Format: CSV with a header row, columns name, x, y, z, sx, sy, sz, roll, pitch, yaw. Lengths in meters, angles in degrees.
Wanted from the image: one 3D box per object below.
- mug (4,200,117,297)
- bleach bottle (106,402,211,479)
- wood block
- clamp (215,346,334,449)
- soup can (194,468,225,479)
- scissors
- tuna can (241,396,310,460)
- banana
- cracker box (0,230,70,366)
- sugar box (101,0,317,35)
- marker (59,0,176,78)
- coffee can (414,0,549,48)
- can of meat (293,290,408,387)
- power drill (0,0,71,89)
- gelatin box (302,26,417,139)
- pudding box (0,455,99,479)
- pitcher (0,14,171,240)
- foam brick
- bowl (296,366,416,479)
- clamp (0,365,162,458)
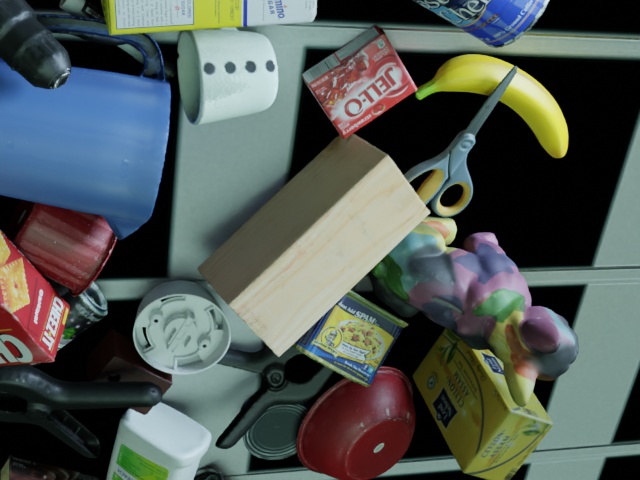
name,x,y,z,sx,sy,sz,roll,pitch,yaw
mug,-0.253,-0.001,1.015,0.081,0.093,0.117,30,146,-25
bleach bottle,-0.200,0.306,1.218,0.103,0.068,0.251,27,120,17
wood block,-0.007,0.002,1.053,0.206,0.091,0.090,-43,125,-5
clamp,-0.055,0.162,1.182,0.171,0.039,0.120,-9,102,-10
soup can,-0.120,0.329,1.271,0.068,0.068,0.102,-30,126,3
scissors,0.156,-0.089,1.096,0.096,0.016,0.202,25,123,-37
tuna can,-0.050,0.212,1.237,0.086,0.034,0.086,-8,123,-12
banana,0.190,-0.143,1.084,0.197,0.037,0.070,20,131,-26
cracker box,-0.349,0.038,0.949,0.164,0.072,0.213,-6,142,17
sugar box,-0.097,-0.215,0.913,0.176,0.093,0.048,-4,124,-14
marker,-0.178,-0.181,0.955,0.121,0.020,0.020,34,107,-32
coffee can,0.126,-0.248,0.953,0.140,0.103,0.103,23,113,-28
can of meat,0.030,0.100,1.153,0.102,0.057,0.084,31,88,-19
power drill,-0.225,-0.237,0.839,0.184,0.057,0.188,43,99,1
gelatin box,0.039,-0.152,1.033,0.089,0.030,0.073,-33,125,5
pudding box,-0.298,0.293,1.180,0.113,0.090,0.039,20,115,-26
pitcher,-0.252,-0.106,0.919,0.242,0.149,0.145,9,146,-16
foam brick,-0.204,0.140,1.134,0.078,0.051,0.053,31,109,-31
bowl,0.055,0.227,1.242,0.161,0.055,0.162,-18,130,-24
clamp,-0.275,0.160,1.079,0.209,0.036,0.165,26,135,-31
